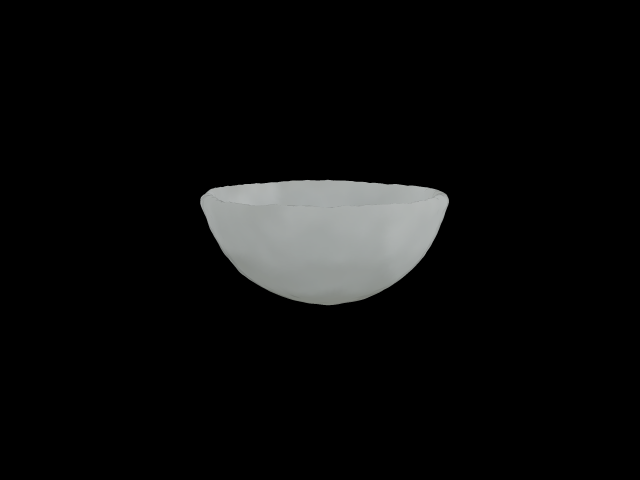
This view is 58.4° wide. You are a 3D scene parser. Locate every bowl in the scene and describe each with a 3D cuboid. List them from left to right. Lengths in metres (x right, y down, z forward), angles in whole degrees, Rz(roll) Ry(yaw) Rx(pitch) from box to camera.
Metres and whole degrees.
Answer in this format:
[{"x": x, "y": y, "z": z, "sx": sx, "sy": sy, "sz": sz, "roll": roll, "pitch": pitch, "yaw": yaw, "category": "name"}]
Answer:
[{"x": 0.004, "y": 0.001, "z": 0.400, "sx": 0.167, "sy": 0.075, "sz": 0.167, "roll": 0, "pitch": 11, "yaw": 0, "category": "bowl"}]
